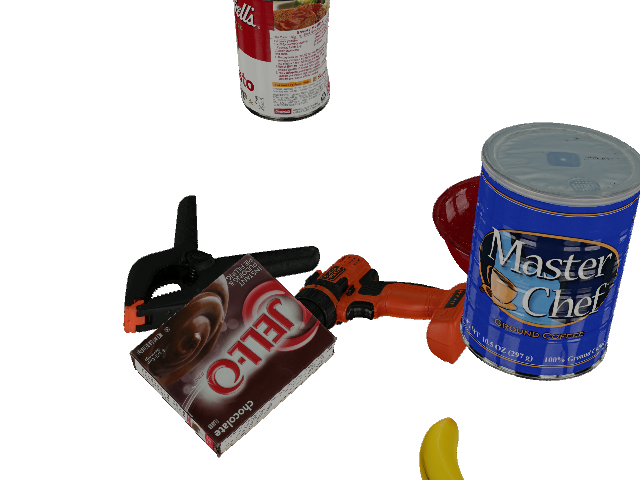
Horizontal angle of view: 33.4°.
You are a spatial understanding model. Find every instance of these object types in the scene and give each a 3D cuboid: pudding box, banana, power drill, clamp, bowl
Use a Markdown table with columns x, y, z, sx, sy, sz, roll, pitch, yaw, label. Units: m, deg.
| x | y | z | sx | sy | sz | roll | pitch | yaw | label |
| --- | --- | --- | --- | --- | --- | --- | --- | --- | --- |
| -0.059 | 0.078 | 0.733 | 0.113 | 0.090 | 0.039 | -41 | -19 | -18 | pudding box |
| 0.130 | 0.230 | 1.014 | 0.069 | 0.037 | 0.198 | 9 | 22 | -20 | banana |
| 0.063 | 0.076 | 1.117 | 0.188 | 0.057 | 0.184 | 11 | 29 | 24 | power drill |
| -0.123 | 0.023 | 1.019 | 0.165 | 0.036 | 0.209 | 26 | 37 | 28 | clamp |
| 0.174 | 0.003 | 0.909 | 0.162 | 0.055 | 0.162 | 1 | 33 | -1 | bowl |

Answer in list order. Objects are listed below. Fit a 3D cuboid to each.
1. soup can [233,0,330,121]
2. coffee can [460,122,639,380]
| x | y | z | sx | sy | sz | roll | pitch | yaw | label |
| --- | --- | --- | --- | --- | --- | --- | --- | --- | --- |
| -0.026 | -0.144 | 0.754 | 0.068 | 0.102 | 0.068 | -1 | 42 | 0 | soup can |
| 0.151 | 0.006 | 0.708 | 0.103 | 0.140 | 0.103 | 2 | 32 | -1 | coffee can |
